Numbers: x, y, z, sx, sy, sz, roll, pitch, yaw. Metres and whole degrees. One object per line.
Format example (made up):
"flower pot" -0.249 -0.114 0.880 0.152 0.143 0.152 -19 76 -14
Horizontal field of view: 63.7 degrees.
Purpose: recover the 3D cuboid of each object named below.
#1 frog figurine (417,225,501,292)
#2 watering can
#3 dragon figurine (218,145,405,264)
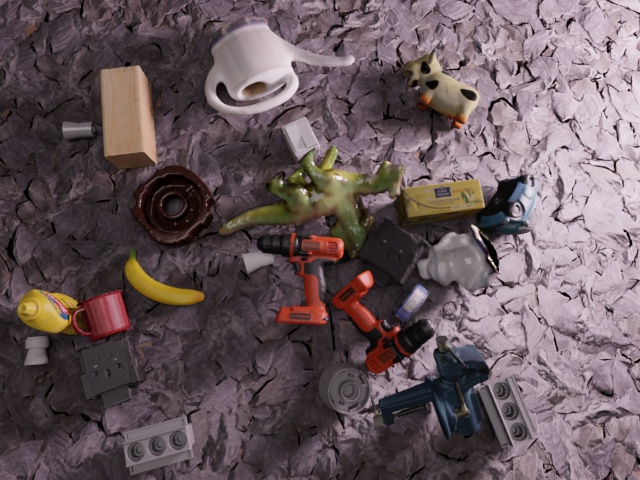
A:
"frog figurine" 0.298 0.052 1.110 0.157 0.138 0.124 -32 -3 29
"watering can" -0.114 -0.419 1.196 0.349 0.226 0.103 -26 -12 -7
"dragon figurine" 0.003 -0.056 1.122 0.243 0.409 0.122 52 5 3
